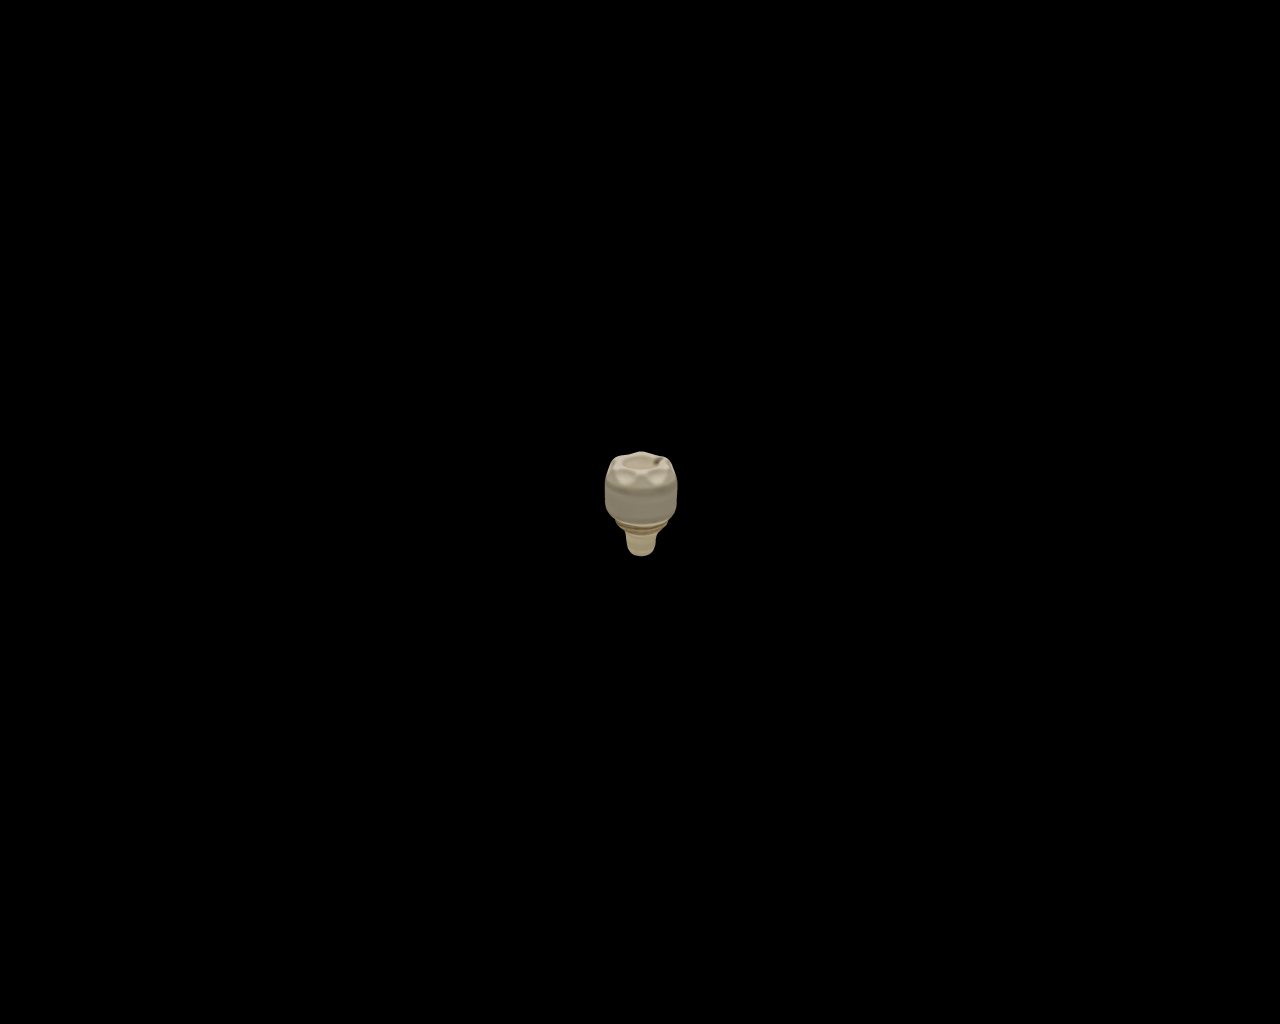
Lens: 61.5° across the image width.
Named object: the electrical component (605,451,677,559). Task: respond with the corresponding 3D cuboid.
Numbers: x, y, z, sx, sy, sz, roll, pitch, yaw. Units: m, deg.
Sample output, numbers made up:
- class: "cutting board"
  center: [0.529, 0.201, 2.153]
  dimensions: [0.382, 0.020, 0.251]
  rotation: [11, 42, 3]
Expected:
- class: "electrical component"
  center: [0.001, -0.003, 0.650]
  dimensions: [0.043, 0.062, 0.043]
  rotation: [0, 23, 0]
